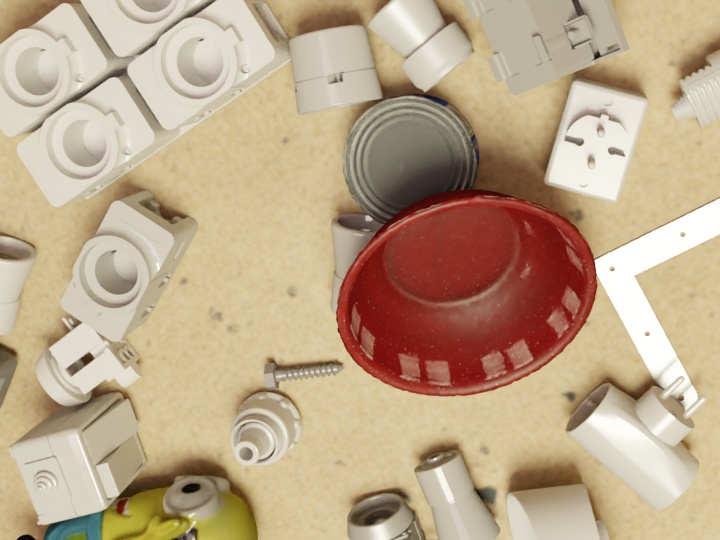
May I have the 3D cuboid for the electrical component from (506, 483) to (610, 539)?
[{"bbox_3d":[0.133,0.189,0.703,0.064,0.099,0.099,-15,100,8],"label":"electrical component"}]

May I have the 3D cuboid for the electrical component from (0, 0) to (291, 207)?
[{"bbox_3d":[-0.150,-0.134,0.703,0.186,0.060,0.105,-31,95,17],"label":"electrical component"}]

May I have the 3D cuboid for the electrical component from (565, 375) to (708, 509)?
[{"bbox_3d":[0.188,0.102,0.696,0.077,0.043,0.079,41,110,1],"label":"electrical component"}]

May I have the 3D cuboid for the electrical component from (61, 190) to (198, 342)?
[{"bbox_3d":[-0.160,-0.003,0.739,0.050,0.055,0.089,33,107,3],"label":"electrical component"}]

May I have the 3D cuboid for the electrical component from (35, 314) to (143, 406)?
[{"bbox_3d":[-0.197,0.065,0.769,0.055,0.048,0.066,-36,94,9],"label":"electrical component"}]

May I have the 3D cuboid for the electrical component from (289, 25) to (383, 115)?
[{"bbox_3d":[-0.017,-0.127,0.681,0.055,0.055,0.047,-9,97,14],"label":"electrical component"}]

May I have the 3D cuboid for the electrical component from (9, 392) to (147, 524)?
[{"bbox_3d":[-0.195,0.132,0.757,0.061,0.096,0.061,-16,99,13],"label":"electrical component"}]

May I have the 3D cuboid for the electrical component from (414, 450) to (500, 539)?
[{"bbox_3d":[0.064,0.157,0.738,0.044,0.044,0.065,-22,93,16],"label":"electrical component"}]

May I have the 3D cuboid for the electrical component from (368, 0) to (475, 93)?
[{"bbox_3d":[0.039,-0.145,0.669,0.045,0.045,0.055,-38,94,17],"label":"electrical component"}]

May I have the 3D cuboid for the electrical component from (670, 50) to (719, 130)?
[{"bbox_3d":[0.224,-0.112,0.639,0.081,0.043,0.043,-27,96,16],"label":"electrical component"}]

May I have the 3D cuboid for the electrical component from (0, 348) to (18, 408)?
[{"bbox_3d":[-0.326,0.114,0.798,0.089,0.061,0.150,27,107,5],"label":"electrical component"}]

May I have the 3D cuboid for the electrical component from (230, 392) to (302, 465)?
[{"bbox_3d":[-0.070,0.115,0.744,0.048,0.062,0.048,3,104,11],"label":"electrical component"}]

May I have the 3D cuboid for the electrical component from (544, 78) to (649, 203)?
[{"bbox_3d":[0.142,-0.077,0.647,0.047,0.076,0.065,16,106,8],"label":"electrical component"}]

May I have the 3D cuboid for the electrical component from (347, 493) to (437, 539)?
[{"bbox_3d":[0.019,0.191,0.753,0.066,0.048,0.055,-15,107,15],"label":"electrical component"}]

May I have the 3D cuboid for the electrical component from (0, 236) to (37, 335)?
[{"bbox_3d":[-0.261,0.013,0.772,0.044,0.044,0.065,21,111,6],"label":"electrical component"}]

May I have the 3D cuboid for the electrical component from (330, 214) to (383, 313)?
[{"bbox_3d":[0.000,0.000,0.715,0.044,0.044,0.065,9,109,10],"label":"electrical component"}]

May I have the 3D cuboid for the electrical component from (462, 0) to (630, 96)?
[{"bbox_3d":[0.098,-0.170,0.635,0.079,0.063,0.121,-13,103,56],"label":"electrical component"}]
